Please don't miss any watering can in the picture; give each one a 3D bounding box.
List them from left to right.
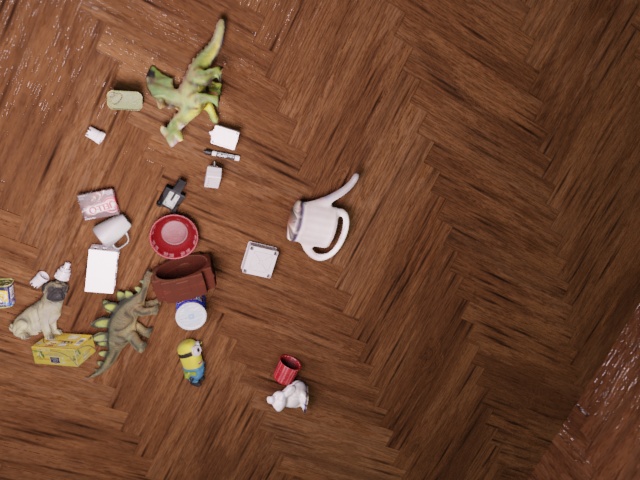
[{"bbox_3d":[0.006,-0.093,1.842,0.224,0.105,0.344,12,104,-16],"label":"watering can"}]

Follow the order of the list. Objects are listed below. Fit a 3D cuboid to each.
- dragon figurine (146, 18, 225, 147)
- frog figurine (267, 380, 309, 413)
[{"bbox_3d":[-0.427,-0.496,1.623,0.243,0.123,0.408,4,96,-7],"label":"dragon figurine"},{"bbox_3d":[-0.127,0.611,2.014,0.159,0.134,0.125,6,61,-5],"label":"frog figurine"}]
